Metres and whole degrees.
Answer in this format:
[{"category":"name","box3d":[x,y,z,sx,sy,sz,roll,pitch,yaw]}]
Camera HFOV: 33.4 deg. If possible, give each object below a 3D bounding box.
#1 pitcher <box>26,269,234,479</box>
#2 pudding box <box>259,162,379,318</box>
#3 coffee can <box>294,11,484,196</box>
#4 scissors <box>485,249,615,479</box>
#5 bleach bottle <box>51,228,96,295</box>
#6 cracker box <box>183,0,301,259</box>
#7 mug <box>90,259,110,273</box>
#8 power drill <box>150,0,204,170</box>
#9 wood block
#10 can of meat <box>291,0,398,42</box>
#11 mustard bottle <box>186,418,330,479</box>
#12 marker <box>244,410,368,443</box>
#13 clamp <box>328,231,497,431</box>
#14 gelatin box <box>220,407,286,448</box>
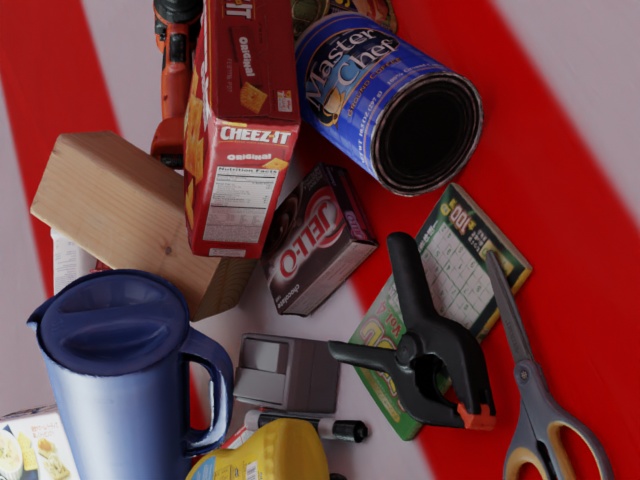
[{"category":"pitcher","box3d":[-0.170,0.158,0.994,0.149,0.144,0.243,46,148,40]},{"category":"pudding box","box3d":[-0.006,0.001,0.944,0.114,0.039,0.090,-48,47,34]},{"category":"coffee can","box3d":[0.047,-0.111,0.849,0.140,0.102,0.103,44,116,47]},{"category":"scissors","box3d":[0.138,0.112,0.746,0.096,0.016,0.202,-53,47,33]},{"category":"bleach bottle","box3d":[-0.277,0.104,1.250,0.103,0.067,0.251,-10,77,55]},{"category":"cracker box","box3d":[-0.071,-0.105,0.889,0.214,0.072,0.164,111,157,-59]},{"category":"mug","box3d":[-0.182,0.005,1.138,0.117,0.093,0.081,6,81,24]},{"category":"power drill","box3d":[-0.145,-0.176,1.100,0.184,0.057,0.187,118,152,-75]},{"category":"wood block","box3d":[-0.166,-0.017,1.034,0.206,0.090,0.091,32,109,17]},{"category":"can of meat","box3d":[0.014,-0.210,0.930,0.058,0.083,0.102,-38,54,41]},{"category":"mustard bottle","box3d":[-0.072,0.223,0.909,0.192,0.058,0.096,-32,57,42]},{"category":"marker","box3d":[-0.012,0.159,0.908,0.121,0.020,0.020,-1,80,35]},{"category":"clamp","box3d":[0.076,0.073,0.799,0.172,0.039,0.120,36,115,45]},{"category":"gelatin box","box3d":[-0.049,0.207,0.959,0.073,0.030,0.089,-47,48,33]}]
